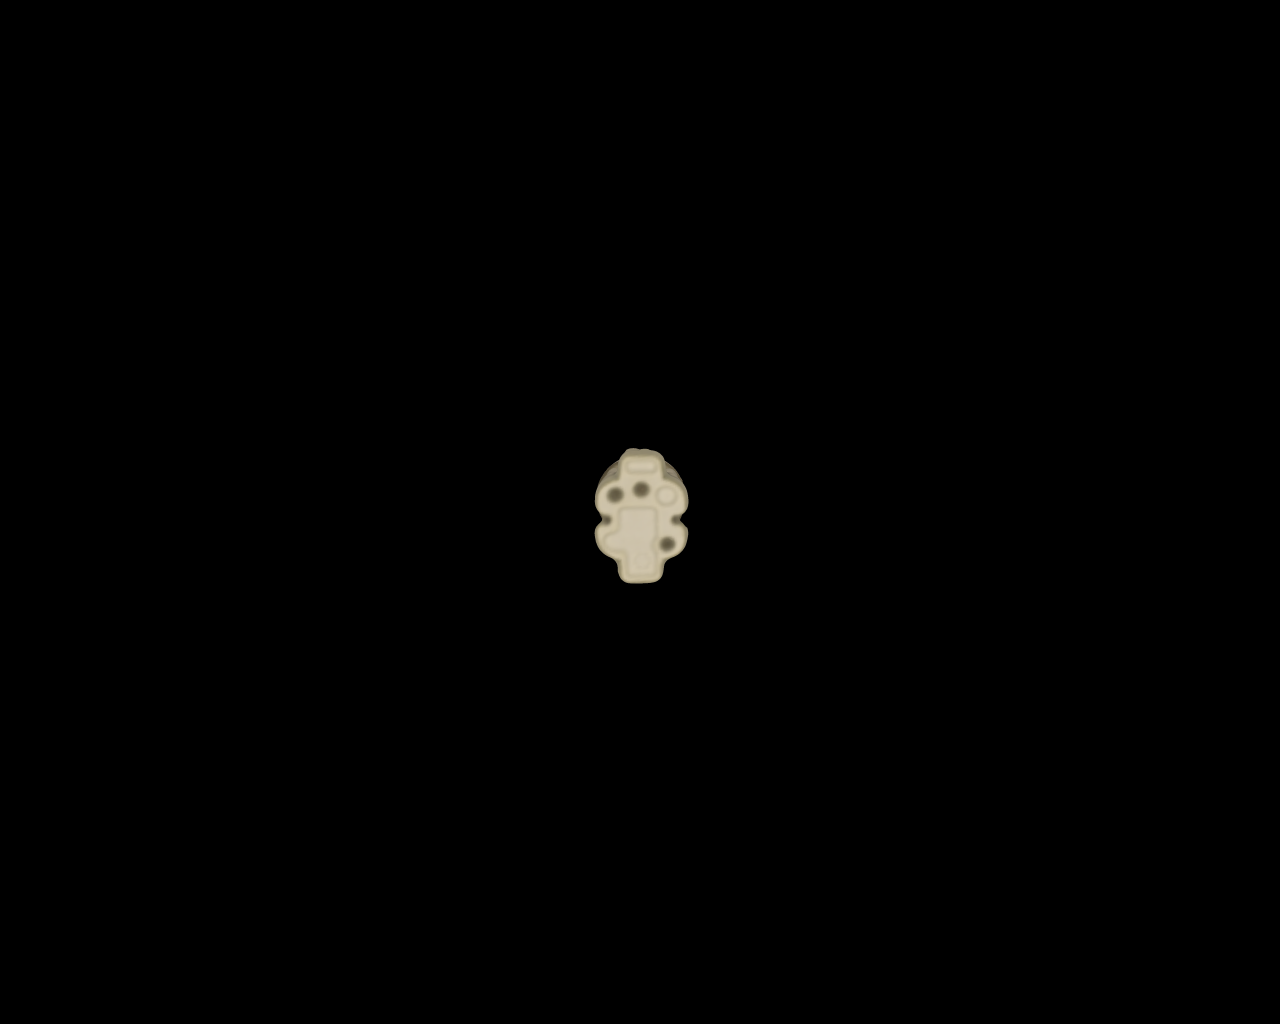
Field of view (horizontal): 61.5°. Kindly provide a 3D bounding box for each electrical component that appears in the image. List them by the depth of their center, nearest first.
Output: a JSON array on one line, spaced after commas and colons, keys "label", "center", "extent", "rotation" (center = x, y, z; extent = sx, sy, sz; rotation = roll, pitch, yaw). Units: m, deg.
[{"label": "electrical component", "center": [0.001, -0.003, 0.650], "extent": [0.058, 0.078, 0.057], "rotation": [0, 16, 0]}]
